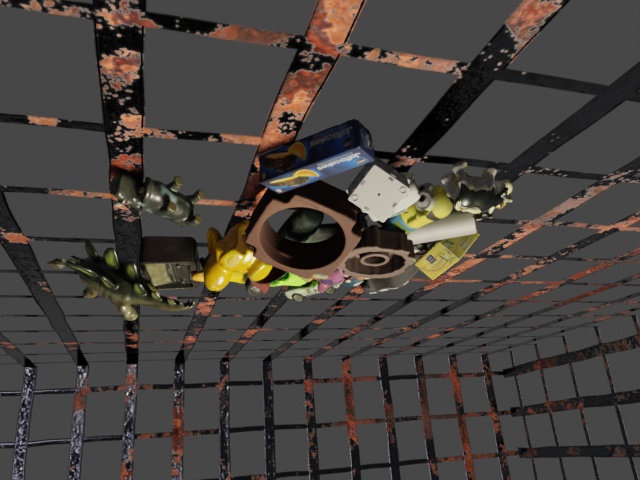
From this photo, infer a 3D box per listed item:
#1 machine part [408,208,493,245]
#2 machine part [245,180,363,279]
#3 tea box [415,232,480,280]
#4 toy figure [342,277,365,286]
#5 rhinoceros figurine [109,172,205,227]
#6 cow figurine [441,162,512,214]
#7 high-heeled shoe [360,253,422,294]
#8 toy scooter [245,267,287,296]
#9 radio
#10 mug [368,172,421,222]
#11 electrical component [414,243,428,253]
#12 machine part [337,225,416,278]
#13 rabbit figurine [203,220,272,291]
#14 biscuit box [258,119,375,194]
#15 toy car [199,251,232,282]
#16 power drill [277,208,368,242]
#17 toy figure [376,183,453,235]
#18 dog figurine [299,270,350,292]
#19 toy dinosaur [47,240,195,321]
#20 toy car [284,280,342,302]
[{"bbox_3d":[0.269,-0.037,1.231,0.243,0.079,0.079,-12,158,15],"label":"machine part"},{"bbox_3d":[-0.033,-0.027,1.079,0.201,0.087,0.201,24,130,-16],"label":"machine part"},{"bbox_3d":[0.318,0.025,1.355,0.068,0.098,0.169,41,158,5],"label":"tea box"},{"bbox_3d":[0.118,0.096,1.575,0.058,0.064,0.154,34,149,-16],"label":"toy figure"},{"bbox_3d":[-0.307,-0.079,1.023,0.112,0.073,0.190,-5,164,31],"label":"rhinoceros figurine"},{"bbox_3d":[0.327,-0.092,1.073,0.167,0.098,0.068,7,150,-27],"label":"cow figurine"},{"bbox_3d":[0.221,0.097,1.597,0.249,0.086,0.145,-27,175,25],"label":"high-heeled shoe"},{"bbox_3d":[-0.140,0.060,1.353,0.135,0.075,0.183,-15,129,3],"label":"toy scooter"},{"bbox_3d":[-0.375,0.063,1.361,0.131,0.073,0.229,0,160,-10],"label":"radio"},{"bbox_3d":[0.147,-0.084,1.073,0.107,0.081,0.109,-20,138,19],"label":"mug"},{"bbox_3d":[0.209,0.007,1.372,0.119,0.048,0.075,11,154,-35],"label":"electrical component"},{"bbox_3d":[0.120,0.030,1.189,0.179,0.056,0.179,0,153,0],"label":"machine part"},{"bbox_3d":[-0.213,0.040,1.222,0.122,0.162,0.173,14,130,-43],"label":"rabbit figurine"},{"bbox_3d":[-0.009,-0.141,0.925,0.203,0.059,0.062,-16,156,28],"label":"biscuit box"},{"bbox_3d":[-0.254,0.068,1.431,0.089,0.053,0.202,-25,160,-2],"label":"toy car"},{"bbox_3d":[-0.003,-0.004,1.250,0.207,0.086,0.232,8,147,-16],"label":"power drill"},{"bbox_3d":[0.201,-0.061,1.154,0.089,0.082,0.180,-2,157,-39],"label":"toy figure"},{"bbox_3d":[0.000,0.076,1.435,0.191,0.108,0.219,0,161,-15],"label":"dog figurine"},{"bbox_3d":[-0.474,0.105,1.278,0.472,0.105,0.198,15,150,18],"label":"toy dinosaur"},{"bbox_3d":[-0.015,0.133,1.615,0.202,0.073,0.056,-18,118,31],"label":"toy car"}]
